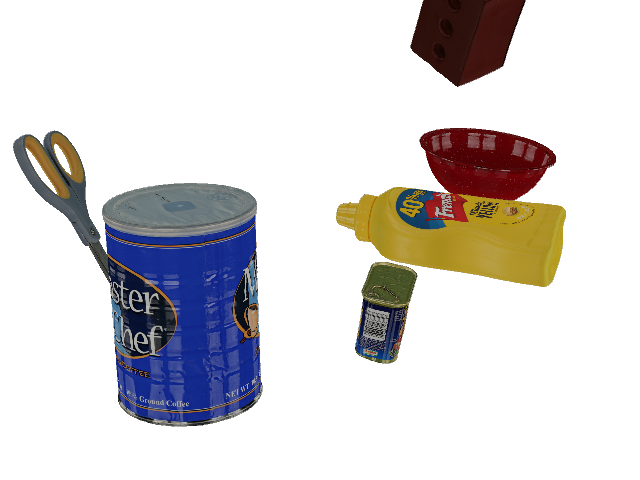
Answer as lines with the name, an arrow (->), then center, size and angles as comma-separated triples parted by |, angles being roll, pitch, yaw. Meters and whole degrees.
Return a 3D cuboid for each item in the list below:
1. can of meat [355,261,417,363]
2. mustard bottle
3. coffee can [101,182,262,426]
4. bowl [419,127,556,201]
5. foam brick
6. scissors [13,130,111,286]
can of meat -> 0.077, 0.087, 1.278 | 0.057, 0.084, 0.102 | 12, 26, 7
mustard bottle -> 0.106, -0.009, 0.907 | 0.192, 0.058, 0.096 | 9, 29, 18
coffee can -> -0.093, 0.041, 0.732 | 0.103, 0.140, 0.103 | -1, 19, 0
bowl -> 0.194, -0.085, 1.267 | 0.162, 0.055, 0.162 | 5, 23, -2
foam brick -> 0.105, -0.159, 0.756 | 0.051, 0.078, 0.053 | -30, 60, -31
scissors -> -0.218, -0.022, 1.005 | 0.016, 0.201, 0.096 | -24, 26, 19
